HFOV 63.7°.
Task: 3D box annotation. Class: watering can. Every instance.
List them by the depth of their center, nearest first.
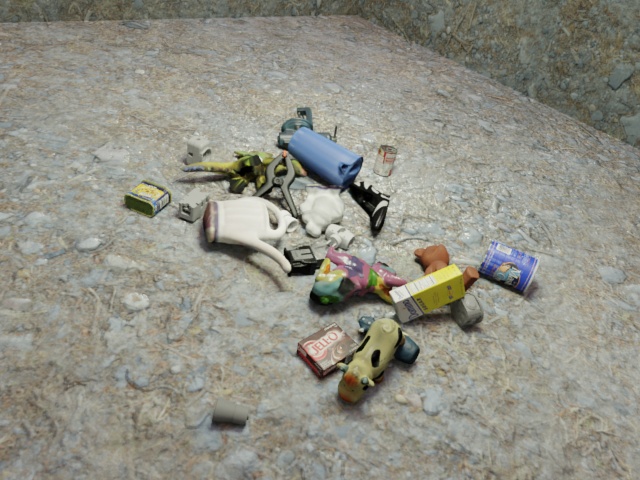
[{"bbox_3d":[-0.195,-0.026,1.365,0.224,0.102,0.355,0,32,-15],"label":"watering can"}]

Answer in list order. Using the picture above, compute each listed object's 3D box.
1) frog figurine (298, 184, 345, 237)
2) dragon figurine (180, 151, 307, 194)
[{"bbox_3d":[0.005,-0.077,1.531,0.137,0.121,0.162,12,71,-15],"label":"frog figurine"},{"bbox_3d":[-0.237,-0.245,1.688,0.410,0.120,0.246,6,19,-12],"label":"dragon figurine"}]
